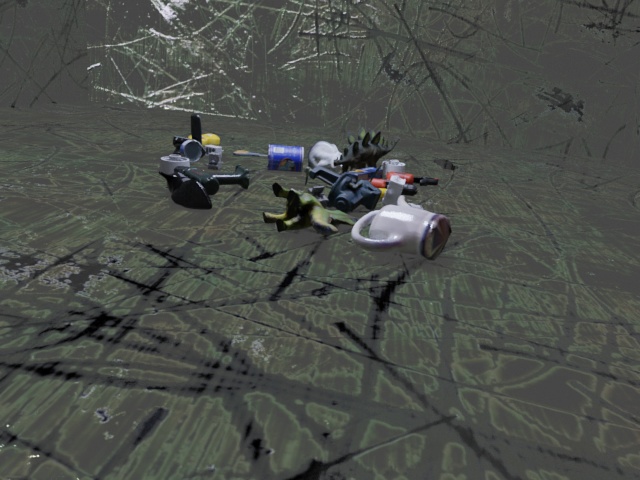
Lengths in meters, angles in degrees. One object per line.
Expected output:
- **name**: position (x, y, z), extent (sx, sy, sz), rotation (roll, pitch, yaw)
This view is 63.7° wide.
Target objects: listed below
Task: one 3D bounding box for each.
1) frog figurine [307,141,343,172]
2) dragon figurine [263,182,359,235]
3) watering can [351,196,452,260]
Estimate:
- **frog figurine**: position (0.034, -0.336, 2.141), extent (0.160, 0.120, 0.140), rotation (25, 57, 27)
- **dragon figurine**: position (0.004, -0.068, 1.345), extent (0.243, 0.121, 0.415), rotation (3, 17, -36)
- **watering can**: position (0.222, -0.043, 1.290), extent (0.225, 0.102, 0.353), rotation (13, 28, 28)
